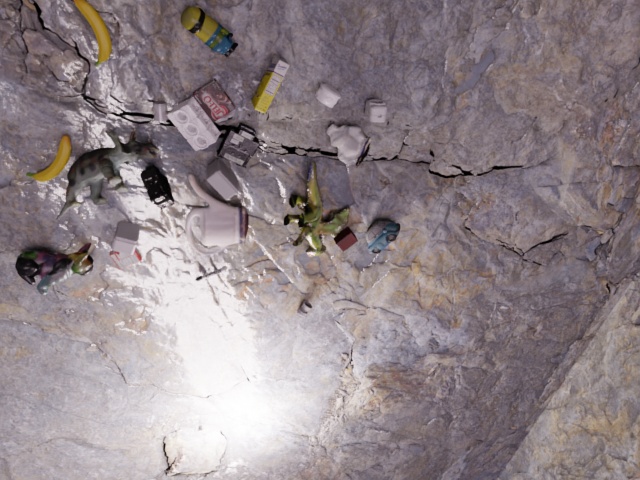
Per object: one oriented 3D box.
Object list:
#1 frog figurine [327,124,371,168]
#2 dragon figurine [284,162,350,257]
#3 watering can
[{"bbox_3d":[0.095,-0.345,1.828,0.160,0.125,0.134,30,122,11],"label":"frog figurine"},{"bbox_3d":[0.006,-0.098,1.947,0.243,0.124,0.403,1,122,-35],"label":"dragon figurine"},{"bbox_3d":[-0.364,-0.084,1.823,0.225,0.106,0.339,-3,127,-14],"label":"watering can"}]
